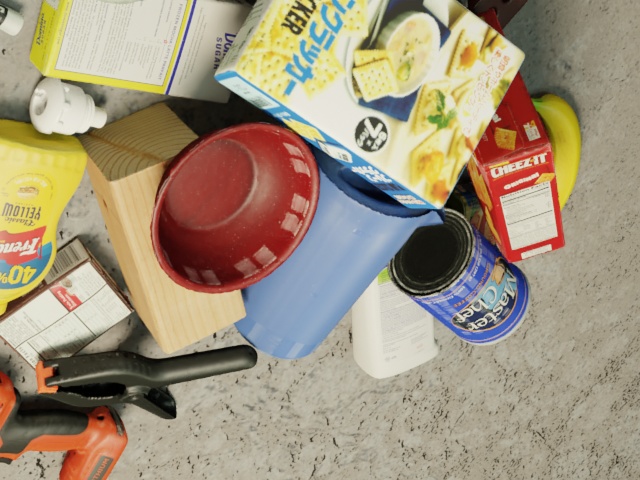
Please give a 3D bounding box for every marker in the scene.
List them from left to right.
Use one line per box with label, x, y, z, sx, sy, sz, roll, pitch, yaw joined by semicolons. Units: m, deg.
marker;-0.284;-0.192;0.819;0.120;0.020;0.020;26;104;-43

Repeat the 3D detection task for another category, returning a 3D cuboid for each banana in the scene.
banana;0.274;-0.100;1.252;0.069;0.037;0.198;-17;129;0

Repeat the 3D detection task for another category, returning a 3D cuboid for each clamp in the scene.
clamp;-0.187;0.144;1.063;0.209;0.036;0.165;4;148;-34

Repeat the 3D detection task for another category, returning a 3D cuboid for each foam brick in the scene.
foam brick;0.157;-0.234;1.066;0.078;0.051;0.053;-49;134;5

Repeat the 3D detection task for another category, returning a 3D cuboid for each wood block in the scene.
wood block;-0.144;-0.008;0.992;0.090;0.091;0.206;-25;131;-18

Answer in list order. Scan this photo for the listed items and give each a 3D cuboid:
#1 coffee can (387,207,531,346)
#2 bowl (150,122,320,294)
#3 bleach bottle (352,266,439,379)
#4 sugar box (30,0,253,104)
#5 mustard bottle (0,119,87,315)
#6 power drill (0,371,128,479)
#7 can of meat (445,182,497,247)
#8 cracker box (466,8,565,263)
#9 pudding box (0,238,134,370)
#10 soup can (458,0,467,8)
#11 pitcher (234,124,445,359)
coffee can;0.150;0.041;1.141;0.103;0.103;0.140;-49;136;4
bowl;-0.081;-0.036;0.912;0.161;0.055;0.162;-19;128;-26
bleach bottle;0.083;0.033;1.195;0.102;0.068;0.251;-21;127;-25
sugar box;-0.147;-0.175;0.906;0.175;0.048;0.093;3;117;-39
mustard bottle;-0.274;-0.006;0.927;0.096;0.058;0.192;7;116;-36
power drill;-0.301;0.218;1.065;0.187;0.057;0.185;18;113;-42
can of meat;0.182;-0.021;1.228;0.083;0.057;0.102;-11;126;-25
cracker box;0.178;-0.095;1.058;0.072;0.164;0.213;-20;151;7
pudding box;-0.246;0.066;1.010;0.113;0.039;0.090;-35;136;-5
soup can;0.075;-0.212;0.984;0.102;0.068;0.068;-27;146;36
pitcher;-0.007;0.001;1.041;0.144;0.149;0.243;-10;145;-41
